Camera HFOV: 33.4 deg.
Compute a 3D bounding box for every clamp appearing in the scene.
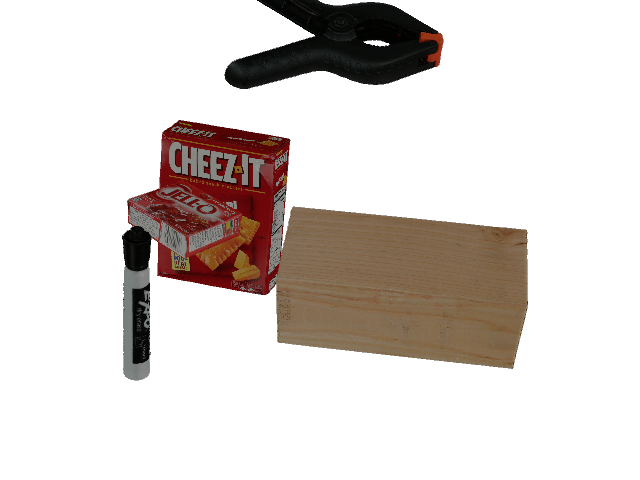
[{"bbox_3d":[0.010,-0.169,0.853,0.171,0.120,0.039,1,-29,-5],"label":"clamp"}]

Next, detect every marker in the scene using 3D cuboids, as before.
[{"bbox_3d":[-0.125,0.043,0.728,0.020,0.121,0.020,5,32,-3],"label":"marker"}]

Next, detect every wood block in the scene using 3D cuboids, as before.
[{"bbox_3d":[0.070,0.041,0.929,0.206,0.090,0.090,6,-44,5],"label":"wood block"}]

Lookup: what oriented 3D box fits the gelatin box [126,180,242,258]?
[{"bbox_3d":[-0.133,-0.023,1.041,0.089,0.030,0.073,30,37,33],"label":"gelatin box"}]

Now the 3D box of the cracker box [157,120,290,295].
[{"bbox_3d":[-0.135,-0.043,1.457,0.164,0.214,0.072,11,24,12],"label":"cracker box"}]
